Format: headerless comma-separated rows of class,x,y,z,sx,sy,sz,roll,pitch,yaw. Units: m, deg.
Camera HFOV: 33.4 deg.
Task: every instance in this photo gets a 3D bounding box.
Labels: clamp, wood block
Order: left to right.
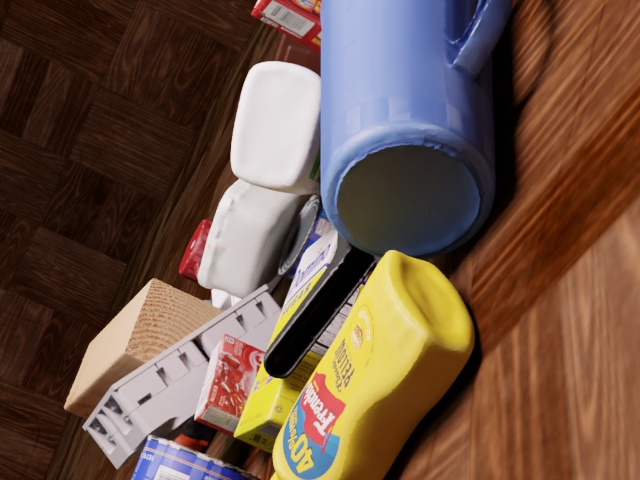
wood block,-0.190,0.132,1.146,0.206,0.090,0.090,-40,29,52
clamp,0.046,0.002,0.775,0.165,0.036,0.209,-19,39,52

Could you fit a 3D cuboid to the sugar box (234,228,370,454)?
sugar box,-0.010,0.079,0.861,0.093,0.048,0.176,-40,29,62

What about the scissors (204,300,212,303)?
scissors,-0.118,0.113,1.309,0.202,0.016,0.096,-5,78,63

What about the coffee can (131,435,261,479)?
coffee can,-0.119,0.242,0.863,0.140,0.102,0.103,-68,12,-16

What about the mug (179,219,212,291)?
mug,-0.132,0.031,1.381,0.093,0.081,0.117,-58,14,30

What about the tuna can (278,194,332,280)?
tuna can,-0.007,0.001,1.025,0.086,0.033,0.086,-59,13,23

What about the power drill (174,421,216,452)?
power drill,-0.144,0.160,1.215,0.184,0.057,0.188,-62,16,14

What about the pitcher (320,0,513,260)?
pitcher,0.066,-0.107,0.733,0.242,0.145,0.149,-86,-11,-50

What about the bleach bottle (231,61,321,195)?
bleach bottle,-0.011,-0.091,0.944,0.250,0.068,0.102,-11,-65,-78

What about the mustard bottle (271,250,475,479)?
mustard bottle,0.020,0.106,0.649,0.192,0.058,0.096,-60,25,25

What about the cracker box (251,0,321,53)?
cracker box,0.049,-0.275,1.025,0.213,0.164,0.072,-68,15,-15

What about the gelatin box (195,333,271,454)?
gelatin box,-0.062,0.130,0.914,0.030,0.073,0.089,-55,14,34
